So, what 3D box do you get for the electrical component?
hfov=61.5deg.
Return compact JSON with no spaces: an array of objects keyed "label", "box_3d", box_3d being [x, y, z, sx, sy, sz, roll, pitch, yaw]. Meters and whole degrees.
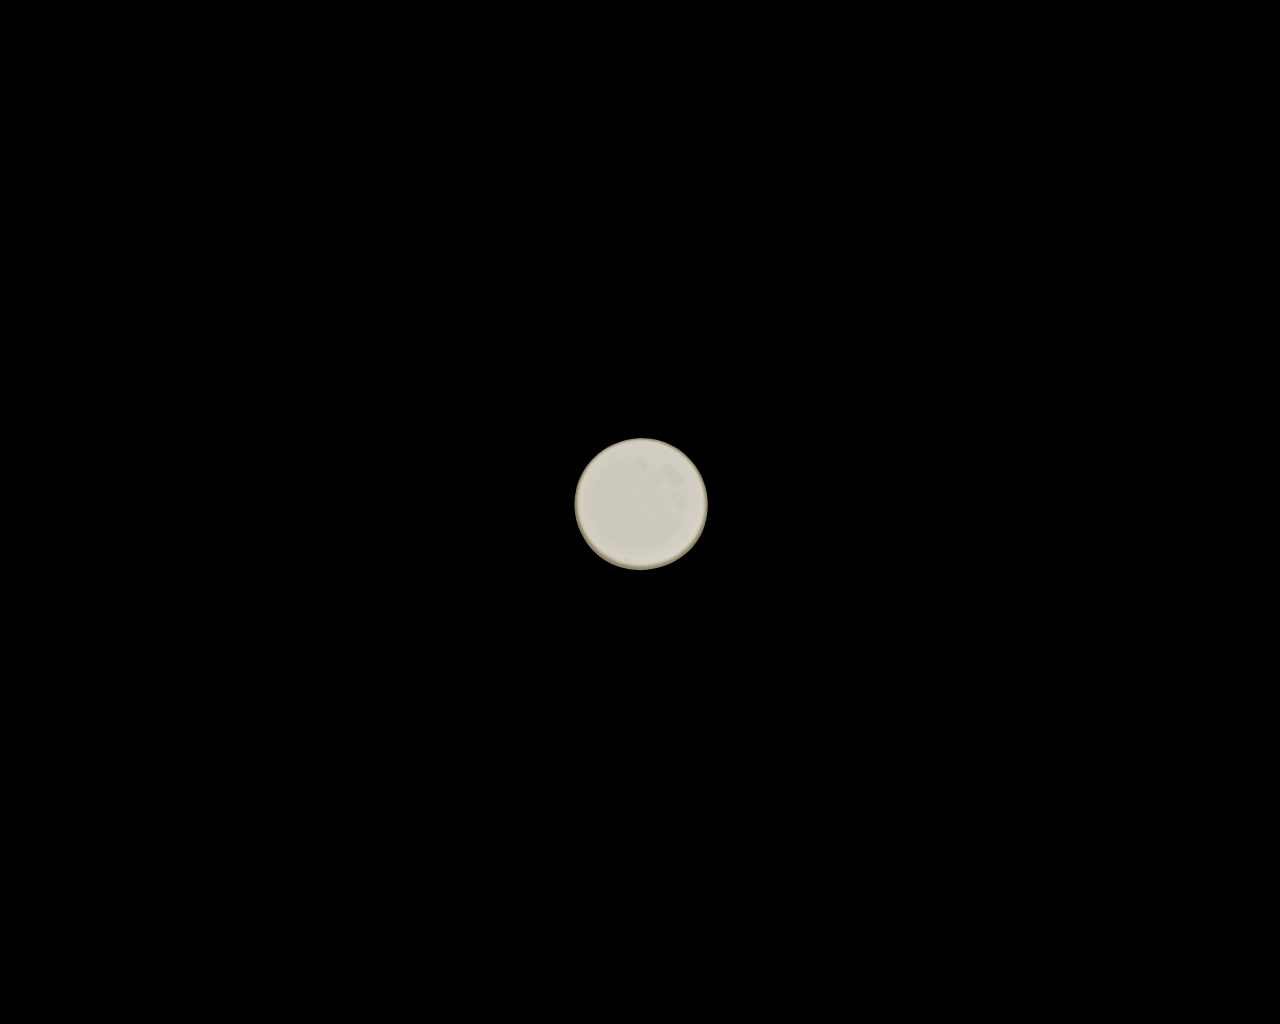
[{"label":"electrical component","box_3d":[0.001,-0.003,0.650,0.080,0.080,0.051,0,-8,0]}]
